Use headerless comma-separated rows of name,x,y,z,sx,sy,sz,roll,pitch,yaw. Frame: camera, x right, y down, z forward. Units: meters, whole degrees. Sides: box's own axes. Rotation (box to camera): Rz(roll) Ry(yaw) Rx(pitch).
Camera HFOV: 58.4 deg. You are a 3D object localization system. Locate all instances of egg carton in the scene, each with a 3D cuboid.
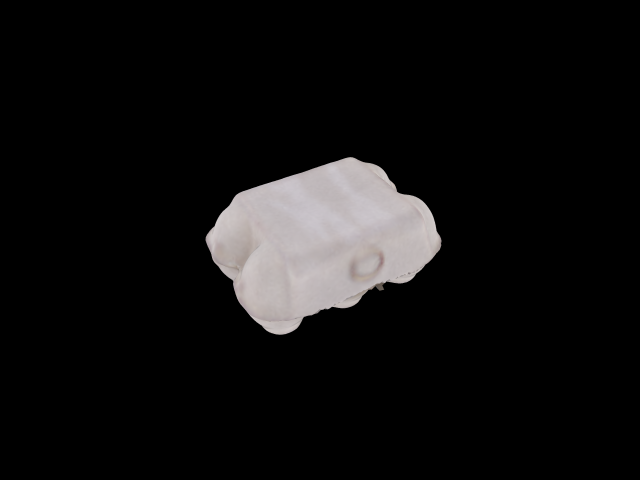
egg carton,0.004,0.001,0.400,0.150,0.069,0.107,-21,45,-23
